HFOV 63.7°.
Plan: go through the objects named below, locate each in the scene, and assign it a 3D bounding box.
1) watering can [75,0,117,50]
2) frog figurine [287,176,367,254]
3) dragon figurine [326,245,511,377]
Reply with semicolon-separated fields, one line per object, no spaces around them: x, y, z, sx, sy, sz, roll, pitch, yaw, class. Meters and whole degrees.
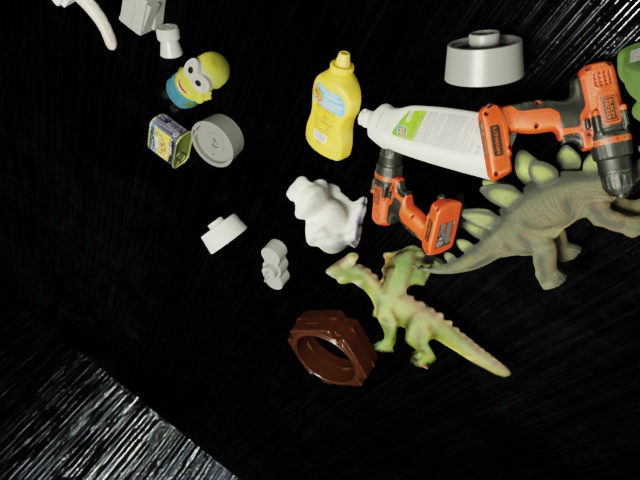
-0.475;-0.531;0.931;0.224;0.341;0.106;4;26;-6;watering can
0.003;-0.052;1.025;0.159;0.139;0.121;21;-13;-7;frog figurine
0.202;0.128;1.075;0.411;0.237;0.124;13;34;25;dragon figurine
